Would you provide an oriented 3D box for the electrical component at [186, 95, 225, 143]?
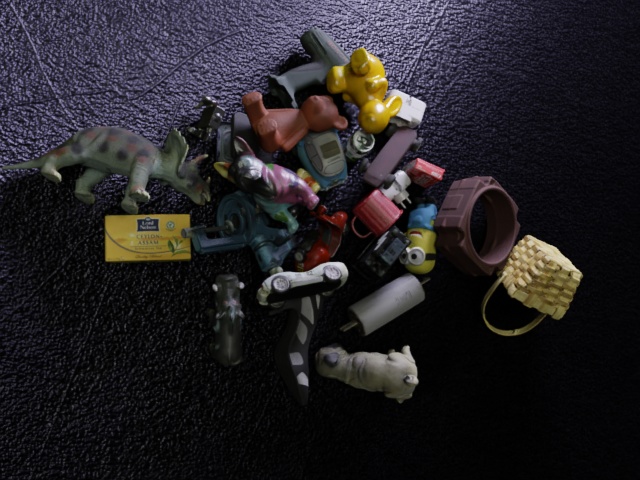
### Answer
[{"bbox_3d":[-0.252,-0.265,1.182,0.045,0.078,0.102,26,84,-34],"label":"electrical component"}]

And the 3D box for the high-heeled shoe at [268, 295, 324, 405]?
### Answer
[{"bbox_3d":[-0.027,0.223,1.182,0.145,0.086,0.248,-18,95,-29],"label":"high-heeled shoe"}]

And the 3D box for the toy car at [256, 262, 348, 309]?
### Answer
[{"bbox_3d":[-0.036,0.093,1.124,0.202,0.073,0.056,-10,56,-22],"label":"toy car"}]

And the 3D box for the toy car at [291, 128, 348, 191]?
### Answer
[{"bbox_3d":[0.006,-0.197,1.217,0.109,0.103,0.161,-22,87,-14],"label":"toy car"}]

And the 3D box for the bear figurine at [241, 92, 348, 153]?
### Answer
[{"bbox_3d":[-0.047,-0.260,1.129,0.196,0.131,0.120,-23,66,-4],"label":"bear figurine"}]

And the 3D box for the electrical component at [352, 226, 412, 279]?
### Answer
[{"bbox_3d":[0.140,0.030,1.207,0.058,0.134,0.115,41,78,-6],"label":"electrical component"}]

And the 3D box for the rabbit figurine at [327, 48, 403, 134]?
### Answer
[{"bbox_3d":[0.105,-0.304,1.185,0.162,0.122,0.173,16,54,-53],"label":"rabbit figurine"}]

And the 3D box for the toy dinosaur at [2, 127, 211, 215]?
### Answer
[{"bbox_3d":[-0.424,-0.169,1.108,0.405,0.131,0.192,17,62,-3],"label":"toy dinosaur"}]

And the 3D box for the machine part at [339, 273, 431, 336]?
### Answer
[{"bbox_3d":[0.151,0.146,1.225,0.243,0.079,0.079,-27,91,-14],"label":"machine part"}]

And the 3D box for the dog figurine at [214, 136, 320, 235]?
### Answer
[{"bbox_3d":[-0.110,-0.128,1.129,0.219,0.192,0.108,37,112,-18],"label":"dog figurine"}]

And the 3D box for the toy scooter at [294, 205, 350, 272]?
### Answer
[{"bbox_3d":[-0.002,-0.004,1.177,0.075,0.135,0.184,26,72,28],"label":"toy scooter"}]

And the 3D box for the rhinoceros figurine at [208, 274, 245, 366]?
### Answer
[{"bbox_3d":[-0.196,0.166,1.123,0.073,0.112,0.190,0,92,-12],"label":"rhinoceros figurine"}]

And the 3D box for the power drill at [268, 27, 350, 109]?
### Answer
[{"bbox_3d":[-0.001,-0.362,1.246,0.207,0.086,0.232,-36,95,-10],"label":"power drill"}]

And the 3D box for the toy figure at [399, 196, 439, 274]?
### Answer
[{"bbox_3d":[0.243,-0.009,1.264,0.089,0.082,0.180,19,75,-22],"label":"toy figure"}]

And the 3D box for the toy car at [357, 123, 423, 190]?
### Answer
[{"bbox_3d":[0.164,-0.194,1.262,0.089,0.053,0.202,33,63,6],"label":"toy car"}]

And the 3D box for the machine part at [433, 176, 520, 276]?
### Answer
[{"bbox_3d":[0.372,-0.032,1.257,0.201,0.087,0.201,40,69,-32],"label":"machine part"}]

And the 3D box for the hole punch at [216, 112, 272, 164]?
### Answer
[{"bbox_3d":[-0.170,-0.212,1.194,0.115,0.092,0.142,7,78,-43],"label":"hole punch"}]

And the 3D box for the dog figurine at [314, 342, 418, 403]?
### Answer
[{"bbox_3d":[0.095,0.280,1.154,0.190,0.172,0.121,11,71,-19],"label":"dog figurine"}]

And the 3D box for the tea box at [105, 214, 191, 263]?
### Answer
[{"bbox_3d":[-0.357,-0.002,1.124,0.170,0.068,0.098,-3,85,-13],"label":"tea box"}]

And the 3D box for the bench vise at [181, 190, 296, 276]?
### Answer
[{"bbox_3d":[-0.173,-0.004,1.122,0.240,0.129,0.223,-8,77,-45],"label":"bench vise"}]
